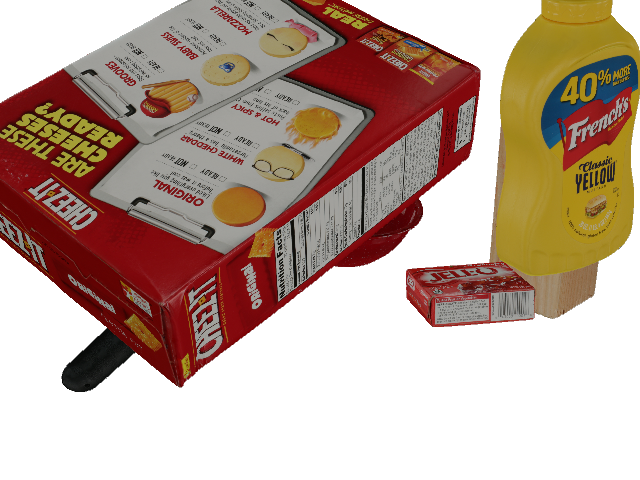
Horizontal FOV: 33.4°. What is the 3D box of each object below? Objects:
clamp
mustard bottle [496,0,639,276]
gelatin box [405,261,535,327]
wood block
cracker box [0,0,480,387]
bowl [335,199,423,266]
[{"bbox_3d":[-0.106,0.039,0.729,0.171,0.120,0.039,-15,-36,12],"label":"clamp"},{"bbox_3d":[0.154,-0.078,0.658,0.096,0.192,0.058,-18,30,-25],"label":"mustard bottle"},{"bbox_3d":[0.121,0.043,0.873,0.089,0.030,0.073,-4,16,-10],"label":"gelatin box"},{"bbox_3d":[0.246,-0.035,1.143,0.090,0.206,0.090,20,28,38],"label":"wood block"},{"bbox_3d":[-0.049,-0.047,0.547,0.164,0.072,0.213,34,56,30],"label":"cracker box"},{"bbox_3d":[0.021,-0.019,1.086,0.162,0.055,0.162,5,28,-3],"label":"bowl"}]
